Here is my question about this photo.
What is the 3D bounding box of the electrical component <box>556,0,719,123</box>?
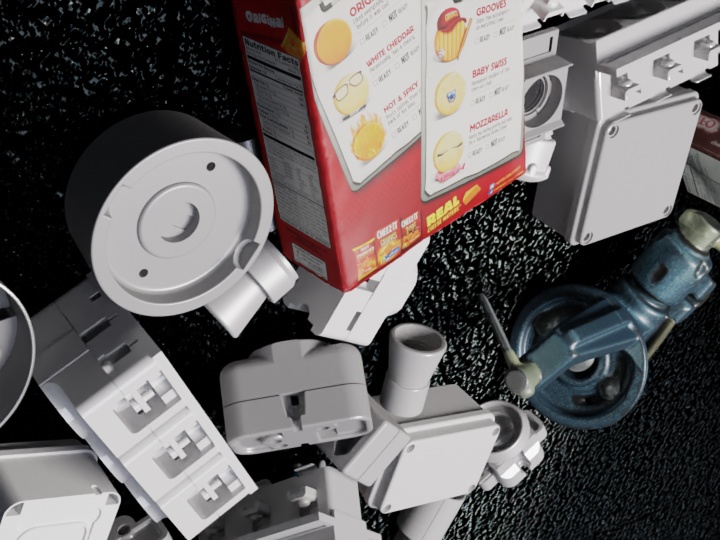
[{"bbox_3d":[0.195,-0.154,0.750,0.121,0.079,0.063,-26,124,-24],"label":"electrical component"}]

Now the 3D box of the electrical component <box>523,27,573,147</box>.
[{"bbox_3d":[0.100,-0.121,0.707,0.042,0.064,0.081,-23,133,-29],"label":"electrical component"}]

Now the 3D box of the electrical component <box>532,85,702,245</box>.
[{"bbox_3d":[0.195,-0.086,0.822,0.109,0.056,0.108,-18,130,-31],"label":"electrical component"}]

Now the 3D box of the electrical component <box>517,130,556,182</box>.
[{"bbox_3d":[0.118,-0.096,0.758,0.048,0.048,0.062,2,112,-42],"label":"electrical component"}]

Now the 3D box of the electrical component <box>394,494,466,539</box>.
[{"bbox_3d":[0.056,0.221,0.944,0.043,0.043,0.081,10,113,-45],"label":"electrical component"}]

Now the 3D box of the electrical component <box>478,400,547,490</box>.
[{"bbox_3d":[0.123,0.149,0.939,0.078,0.058,0.057,-41,141,-9],"label":"electrical component"}]

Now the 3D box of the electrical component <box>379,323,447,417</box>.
[{"bbox_3d":[0.037,0.079,0.819,0.044,0.044,0.065,-10,125,-36],"label":"electrical component"}]

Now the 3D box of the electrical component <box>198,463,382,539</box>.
[{"bbox_3d":[-0.058,0.186,0.767,0.121,0.063,0.079,-23,146,25],"label":"electrical component"}]

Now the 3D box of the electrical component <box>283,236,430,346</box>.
[{"bbox_3d":[0.000,0.000,0.723,0.056,0.050,0.089,16,109,-46],"label":"electrical component"}]

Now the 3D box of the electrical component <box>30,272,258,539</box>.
[{"bbox_3d":[-0.133,0.086,0.643,0.062,0.089,0.150,-37,138,-13],"label":"electrical component"}]

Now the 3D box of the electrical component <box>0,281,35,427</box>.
[{"bbox_3d":[-0.220,0.039,0.551,0.099,0.064,0.099,-23,133,-27],"label":"electrical component"}]

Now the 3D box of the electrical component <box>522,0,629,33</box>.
[{"bbox_3d":[0.137,-0.199,0.678,0.121,0.078,0.063,-22,154,-27],"label":"electrical component"}]

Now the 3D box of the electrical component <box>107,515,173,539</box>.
[{"bbox_3d":[-0.161,0.212,0.740,0.078,0.058,0.057,-31,133,-19],"label":"electrical component"}]

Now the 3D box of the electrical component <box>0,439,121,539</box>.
[{"bbox_3d":[-0.206,0.165,0.664,0.078,0.057,0.113,4,118,-42],"label":"electrical component"}]

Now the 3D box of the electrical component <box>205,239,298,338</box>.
[{"bbox_3d":[-0.072,0.008,0.671,0.055,0.045,0.045,-42,139,-8],"label":"electrical component"}]

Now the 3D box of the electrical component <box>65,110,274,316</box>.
[{"bbox_3d":[-0.109,-0.036,0.593,0.108,0.060,0.108,-23,133,-27],"label":"electrical component"}]

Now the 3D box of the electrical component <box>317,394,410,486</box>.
[{"bbox_3d":[-0.001,0.116,0.785,0.047,0.083,0.076,-50,139,1],"label":"electrical component"}]

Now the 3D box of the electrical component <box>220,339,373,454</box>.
[{"bbox_3d":[-0.043,0.083,0.719,0.095,0.059,0.053,-9,159,-1],"label":"electrical component"}]

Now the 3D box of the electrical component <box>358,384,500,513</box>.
[{"bbox_3d":[0.049,0.144,0.870,0.113,0.057,0.078,-3,122,-40],"label":"electrical component"}]
